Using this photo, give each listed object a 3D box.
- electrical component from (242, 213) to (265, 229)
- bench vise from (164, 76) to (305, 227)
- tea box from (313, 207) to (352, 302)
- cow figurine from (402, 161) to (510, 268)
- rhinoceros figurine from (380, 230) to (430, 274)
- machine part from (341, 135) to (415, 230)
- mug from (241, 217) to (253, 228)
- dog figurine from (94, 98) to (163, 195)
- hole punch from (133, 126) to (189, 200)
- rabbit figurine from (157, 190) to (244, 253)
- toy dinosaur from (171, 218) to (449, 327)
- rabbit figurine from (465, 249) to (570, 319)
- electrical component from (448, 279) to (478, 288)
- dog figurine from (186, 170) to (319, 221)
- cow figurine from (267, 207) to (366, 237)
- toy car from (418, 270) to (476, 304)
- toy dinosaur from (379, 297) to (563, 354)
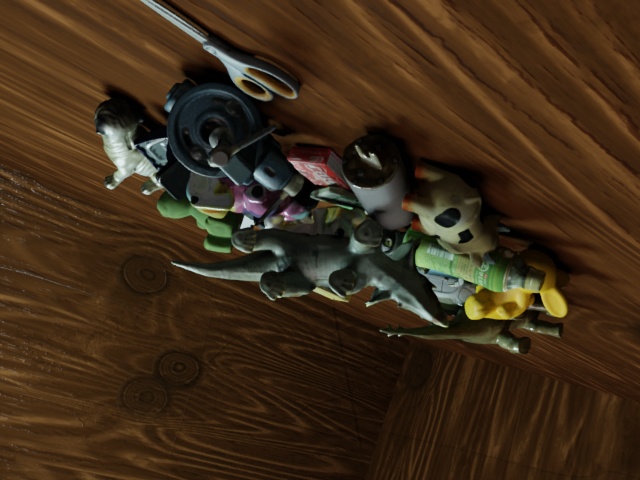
[{"bbox_3d":[-0.133,-0.071,1.043,0.048,0.119,0.074,-20,152,24],"label":"electrical component"},{"bbox_3d":[-0.107,-0.112,0.690,0.223,0.129,0.241,50,-174,-21],"label":"bench vise"},{"bbox_3d":[0.033,0.028,1.080,0.098,0.169,0.068,28,165,-27],"label":"tea box"},{"bbox_3d":[0.194,-0.029,0.751,0.127,0.085,0.194,23,170,24],"label":"cow figurine"},{"bbox_3d":[0.145,0.006,0.999,0.112,0.073,0.190,30,-171,38],"label":"rhinoceros figurine"},{"bbox_3d":[0.085,-0.073,0.738,0.079,0.079,0.243,16,170,21],"label":"machine part"},{"bbox_3d":[-0.162,-0.081,1.186,0.109,0.081,0.107,41,151,-20],"label":"mug"},{"bbox_3d":[-0.317,-0.175,0.975,0.172,0.121,0.190,-10,163,-26],"label":"dog figurine"},{"bbox_3d":[-0.243,-0.148,0.926,0.092,0.116,0.142,46,172,19],"label":"hole punch"},{"bbox_3d":[-0.239,-0.076,1.089,0.170,0.159,0.121,17,158,-2],"label":"rabbit figurine"},{"bbox_3d":[-0.003,0.039,0.822,0.405,0.131,0.192,6,170,18],"label":"toy dinosaur"},{"bbox_3d":[0.344,0.077,0.913,0.162,0.122,0.173,20,150,1],"label":"rabbit figurine"},{"bbox_3d":[0.251,0.037,0.927,0.045,0.102,0.078,0,156,-22],"label":"electrical component"},{"bbox_3d":[-0.108,-0.079,0.953,0.192,0.108,0.219,-8,165,15],"label":"dog figurine"},{"bbox_3d":[-0.001,-0.003,0.913,0.167,0.098,0.068,-8,168,8],"label":"cow figurine"},{"bbox_3d":[0.264,0.077,1.078,0.162,0.103,0.109,15,169,38],"label":"toy car"},{"bbox_3d":[0.341,0.165,1.102,0.471,0.105,0.199,1,-179,-36],"label":"toy dinosaur"}]
